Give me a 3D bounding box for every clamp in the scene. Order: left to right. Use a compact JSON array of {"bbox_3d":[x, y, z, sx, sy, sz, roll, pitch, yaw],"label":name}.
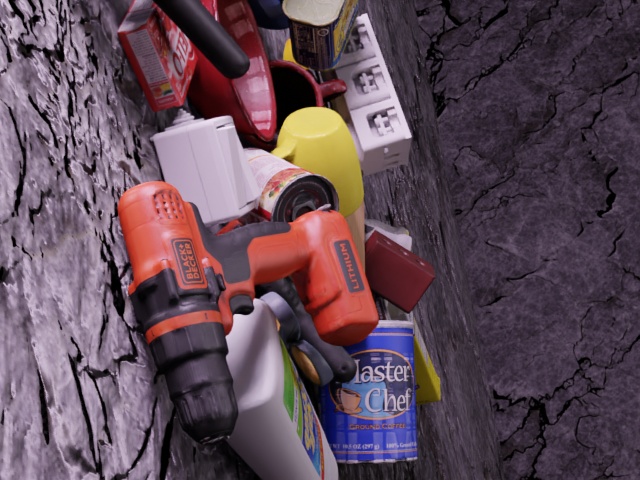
[{"bbox_3d":[-0.138,-0.224,0.815,0.209,0.036,0.164,28,34,-56],"label":"clamp"},{"bbox_3d":[-0.030,0.057,0.945,0.171,0.039,0.120,51,-14,-30],"label":"clamp"}]

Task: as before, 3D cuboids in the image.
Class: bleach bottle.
[{"bbox_3d":[-0.033,0.155,0.892,0.250,0.068,0.102,64,16,-52],"label":"bleach bottle"}]

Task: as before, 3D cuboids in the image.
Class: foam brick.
[{"bbox_3d":[0.078,0.033,1.159,0.078,0.051,0.053,31,14,-7],"label":"foam brick"}]

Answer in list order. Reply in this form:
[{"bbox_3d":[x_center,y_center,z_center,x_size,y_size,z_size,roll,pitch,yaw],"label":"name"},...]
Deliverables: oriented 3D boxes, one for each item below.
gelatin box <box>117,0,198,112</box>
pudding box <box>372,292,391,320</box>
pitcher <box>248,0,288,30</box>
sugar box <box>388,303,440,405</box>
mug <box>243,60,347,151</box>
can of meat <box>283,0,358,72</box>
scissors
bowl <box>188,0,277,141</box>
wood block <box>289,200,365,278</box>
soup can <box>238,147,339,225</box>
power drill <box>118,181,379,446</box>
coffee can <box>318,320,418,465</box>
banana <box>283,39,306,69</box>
[{"bbox_3d":[-0.129,-0.157,0.865,0.089,0.030,0.073,-84,157,-56],"label":"gelatin box"},{"bbox_3d":[0.040,0.118,1.187,0.039,0.090,0.113,-64,138,-74],"label":"pudding box"},{"bbox_3d":[-0.066,-0.306,1.092,0.149,0.145,0.242,-62,161,-8],"label":"pitcher"},{"bbox_3d":[0.089,0.147,1.365,0.048,0.093,0.176,-91,161,-45],"label":"sugar box"},{"bbox_3d":[-0.027,-0.141,1.113,0.081,0.117,0.093,-13,80,-82],"label":"mug"},{"bbox_3d":[0.004,-0.235,1.086,0.084,0.057,0.102,83,26,-63],"label":"can of meat"},{"bbox_3d":[-0.019,0.105,0.922,0.096,0.016,0.202,49,-14,23],"label":"scissors"},{"bbox_3d":[-0.091,-0.163,0.982,0.162,0.055,0.162,-13,90,-78],"label":"bowl"},{"bbox_3d":[-0.007,0.002,1.100,0.206,0.091,0.090,-88,160,-52],"label":"wood block"},{"bbox_3d":[-0.040,-0.037,0.930,0.102,0.068,0.068,28,-33,50],"label":"soup can"},{"bbox_3d":[-0.045,0.045,0.759,0.187,0.057,0.184,-1,68,-45],"label":"power drill"},{"bbox_3d":[0.048,0.156,1.096,0.102,0.103,0.140,27,61,-74],"label":"coffee can"},{"bbox_3d":[-0.034,-0.197,1.313,0.197,0.037,0.069,-74,149,-66],"label":"banana"}]
